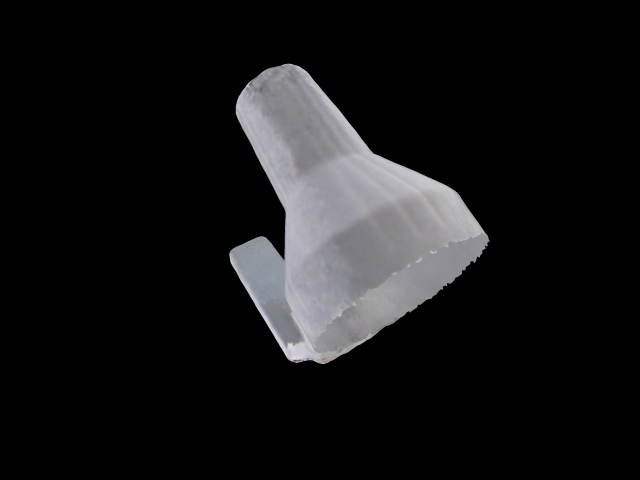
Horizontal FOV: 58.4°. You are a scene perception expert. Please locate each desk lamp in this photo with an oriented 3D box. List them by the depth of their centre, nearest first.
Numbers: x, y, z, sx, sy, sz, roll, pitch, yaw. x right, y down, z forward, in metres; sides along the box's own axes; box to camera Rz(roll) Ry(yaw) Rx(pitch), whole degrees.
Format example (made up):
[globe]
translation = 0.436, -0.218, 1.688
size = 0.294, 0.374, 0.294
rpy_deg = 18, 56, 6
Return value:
[desk lamp]
translation = 0.004, 0.001, 0.400
size = 0.118, 0.214, 0.202
rpy_deg = -25, 54, -20
